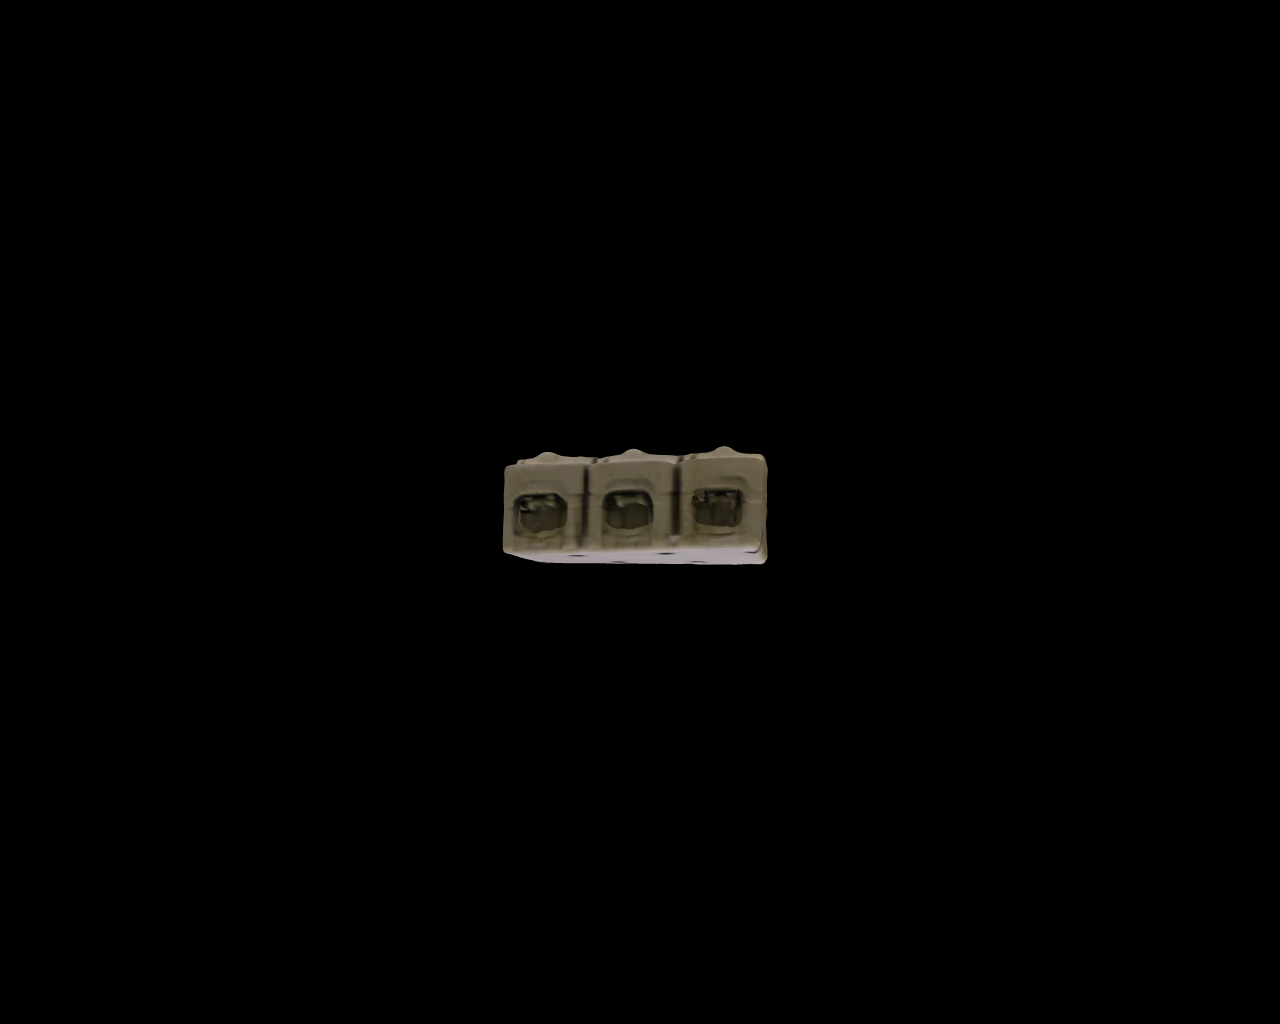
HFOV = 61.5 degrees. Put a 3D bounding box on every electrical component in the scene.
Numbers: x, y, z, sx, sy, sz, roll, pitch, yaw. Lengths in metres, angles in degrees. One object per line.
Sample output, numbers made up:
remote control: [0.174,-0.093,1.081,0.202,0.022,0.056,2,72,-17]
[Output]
electrical component: [0.001,-0.003,0.650,0.150,0.061,0.089,-1,-7,9]
